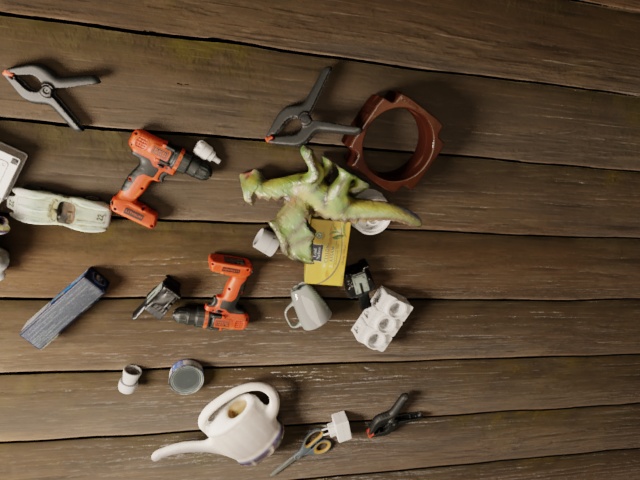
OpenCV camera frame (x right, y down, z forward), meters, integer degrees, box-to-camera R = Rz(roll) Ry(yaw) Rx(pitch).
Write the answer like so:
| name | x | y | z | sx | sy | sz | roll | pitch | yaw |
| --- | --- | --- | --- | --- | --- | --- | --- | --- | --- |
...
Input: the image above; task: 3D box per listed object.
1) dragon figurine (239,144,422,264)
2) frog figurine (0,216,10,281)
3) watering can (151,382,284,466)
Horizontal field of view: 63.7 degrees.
| name | x | y | z | sx | sy | sz | roll | pitch | yaw |
| --- | --- | --- | --- | --- | --- | --- | --- | --- | --- |
| dragon figurine | 0.004 | -0.058 | 1.160 | 0.410 | 0.122 | 0.242 | 33 | 93 | 0 |
| frog figurine | -0.699 | 0.015 | 1.046 | 0.138 | 0.124 | 0.157 | 28 | 114 | 11 |
| watering can | -0.241 | 0.509 | 1.345 | 0.348 | 0.105 | 0.221 | -36 | 115 | 0 |
